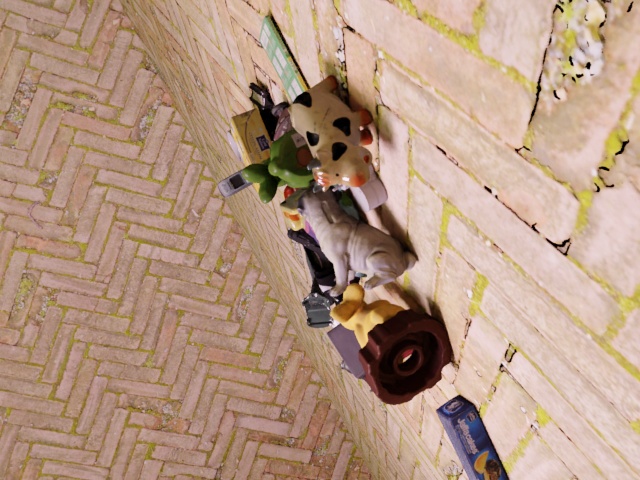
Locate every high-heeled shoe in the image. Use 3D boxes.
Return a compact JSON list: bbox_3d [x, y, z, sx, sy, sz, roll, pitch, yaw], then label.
[{"bbox_3d":[-0.001,0.032,1.323,0.145,0.086,0.249,53,-170,-39],"label":"high-heeled shoe"}]

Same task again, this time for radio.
[{"bbox_3d":[0.108,0.263,1.298,0.131,0.073,0.229,56,-170,21],"label":"radio"}]

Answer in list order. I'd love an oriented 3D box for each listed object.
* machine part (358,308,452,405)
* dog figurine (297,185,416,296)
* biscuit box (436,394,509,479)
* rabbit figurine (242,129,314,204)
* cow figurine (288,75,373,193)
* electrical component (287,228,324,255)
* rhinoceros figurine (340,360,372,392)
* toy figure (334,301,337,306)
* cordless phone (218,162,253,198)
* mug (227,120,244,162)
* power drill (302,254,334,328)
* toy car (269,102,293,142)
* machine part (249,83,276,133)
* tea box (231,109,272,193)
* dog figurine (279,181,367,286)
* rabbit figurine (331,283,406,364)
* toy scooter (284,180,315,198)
[{"bbox_3d":[0.154,0.210,0.978,0.056,0.179,0.179,46,160,58],"label":"machine part"},{"bbox_3d":[0.062,-0.017,0.936,0.121,0.172,0.190,-64,-43,-75],"label":"dog figurine"},{"bbox_3d":[0.303,0.409,1.062,0.202,0.059,0.063,63,169,-11],"label":"biscuit box"},{"bbox_3d":[-0.070,-0.139,1.085,0.121,0.159,0.170,54,157,-8],"label":"rabbit figurine"},{"bbox_3d":[0.015,-0.155,0.821,0.195,0.127,0.085,56,169,31],"label":"cow figurine"},{"bbox_3d":[-0.003,-0.004,1.245,0.134,0.058,0.115,27,175,-11],"label":"electrical component"},{"bbox_3d":[0.147,0.356,1.431,0.190,0.073,0.112,31,-169,4],"label":"rhinoceros figurine"},{"bbox_3d":[0.096,0.215,1.452,0.154,0.058,0.064,58,175,-11],"label":"toy figure"},{"bbox_3d":[-0.200,-0.200,1.419,0.146,0.184,0.088,59,172,8],"label":"cordless phone"},{"bbox_3d":[-0.173,-0.266,1.347,0.081,0.107,0.109,30,143,65],"label":"mug"},{"bbox_3d":[0.007,0.145,1.476,0.207,0.086,0.231,-74,-24,-55],"label":"power drill"},{"bbox_3d":[-0.079,-0.229,1.191,0.089,0.053,0.202,62,168,7],"label":"toy car"},{"bbox_3d":[-0.129,-0.300,1.267,0.084,0.039,0.138,36,152,44],"label":"machine part"},{"bbox_3d":[-0.146,-0.205,1.252,0.169,0.068,0.098,66,169,4],"label":"tea box"},{"bbox_3d":[0.033,-0.006,1.090,0.192,0.108,0.219,1,125,54],"label":"dog figurine"},{"bbox_3d":[0.089,0.162,1.068,0.162,0.122,0.173,38,171,-34],"label":"rabbit figurine"},{"bbox_3d":[-0.041,-0.121,1.222,0.135,0.075,0.184,65,164,-18],"label":"toy scooter"}]
